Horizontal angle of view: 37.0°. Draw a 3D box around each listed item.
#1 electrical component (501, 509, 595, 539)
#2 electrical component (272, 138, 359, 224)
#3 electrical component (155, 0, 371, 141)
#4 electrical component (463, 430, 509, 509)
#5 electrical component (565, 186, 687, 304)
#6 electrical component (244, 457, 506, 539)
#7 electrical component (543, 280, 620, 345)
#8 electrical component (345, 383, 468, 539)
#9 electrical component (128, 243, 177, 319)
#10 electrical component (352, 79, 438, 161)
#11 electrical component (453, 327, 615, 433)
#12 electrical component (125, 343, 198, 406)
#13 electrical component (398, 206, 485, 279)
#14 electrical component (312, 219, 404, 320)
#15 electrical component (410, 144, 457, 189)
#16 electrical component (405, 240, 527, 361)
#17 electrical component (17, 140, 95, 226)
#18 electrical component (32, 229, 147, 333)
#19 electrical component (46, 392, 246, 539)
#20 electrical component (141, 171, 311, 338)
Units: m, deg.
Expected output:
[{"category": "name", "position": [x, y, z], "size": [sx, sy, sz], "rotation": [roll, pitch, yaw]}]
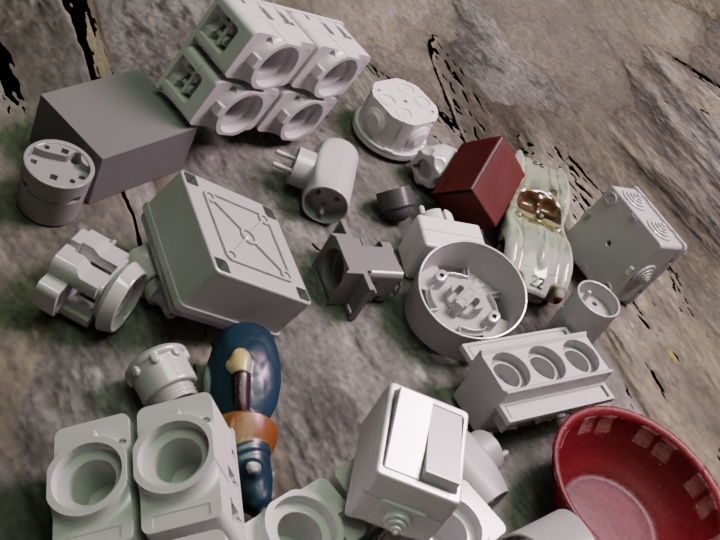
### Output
[{"category": "electrical component", "position": [0.140, 0.222, 0.757], "size": [0.064, 0.099, 0.099], "rotation": [-10, 54, -29]}, {"category": "electrical component", "position": [-0.044, -0.090, 1.000], "size": [0.079, 0.044, 0.077], "rotation": [21, 41, -10]}, {"category": "electrical component", "position": [-0.080, -0.180, 0.983], "size": [0.060, 0.105, 0.186], "rotation": [51, 26, 19]}, {"category": "electrical component", "position": [0.085, 0.149, 0.836], "size": [0.079, 0.043, 0.077], "rotation": [-20, 61, -42]}, {"category": "electrical component", "position": [0.260, -0.026, 1.075], "size": [0.048, 0.099, 0.099], "rotation": [2, 47, -47]}, {"category": "electrical component", "position": [0.003, 0.189, 0.734], "size": [0.186, 0.060, 0.105], "rotation": [-24, 63, -43]}, {"category": "electrical component", "position": [0.207, 0.042, 0.989], "size": [0.043, 0.077, 0.079], "rotation": [39, 41, 10]}, {"category": "electrical component", "position": [0.033, 0.131, 0.715], "size": [0.062, 0.061, 0.096], "rotation": [23, 41, -9]}, {"category": "electrical component", "position": [-0.159, 0.011, 0.839], "size": [0.035, 0.035, 0.061], "rotation": [-12, 58, -38]}, {"category": "electrical component", "position": [0.037, -0.155, 1.108], "size": [0.080, 0.051, 0.080], "rotation": [16, 43, -16]}, {"category": "electrical component", "position": [0.144, 0.095, 0.910], "size": [0.121, 0.063, 0.078], "rotation": [-6, 52, -35]}, {"category": "electrical component", "position": [-0.136, 0.087, 0.770], "size": [0.048, 0.048, 0.062], "rotation": [-15, 65, -40]}, {"category": "electrical component", "position": [0.073, -0.031, 1.008], "size": [0.066, 0.047, 0.076], "rotation": [9, 45, -23]}, {"category": "electrical component", "position": [0.000, 0.000, 0.937], "size": [0.064, 0.042, 0.081], "rotation": [3, 48, -31]}, {"category": "electrical component", "position": [0.085, -0.107, 1.095], "size": [0.062, 0.043, 0.043], "rotation": [-18, 60, -42]}, {"category": "electrical component", "position": [0.091, 0.028, 0.945], "size": [0.099, 0.064, 0.099], "rotation": [16, 43, -16]}, {"category": "electrical component", "position": [-0.245, -0.068, 0.858], "size": [0.055, 0.047, 0.055], "rotation": [16, 42, -16]}, {"category": "electrical component", "position": [-0.196, 0.011, 0.800], "size": [0.057, 0.058, 0.078], "rotation": [29, 40, 2]}, {"category": "electrical component", "position": [-0.125, 0.171, 0.639], "size": [0.105, 0.060, 0.186], "rotation": [-15, 49, 2]}, {"category": "electrical component", "position": [-0.106, -0.010, 0.846], "size": [0.109, 0.056, 0.108], "rotation": [22, 35, -48]}]
